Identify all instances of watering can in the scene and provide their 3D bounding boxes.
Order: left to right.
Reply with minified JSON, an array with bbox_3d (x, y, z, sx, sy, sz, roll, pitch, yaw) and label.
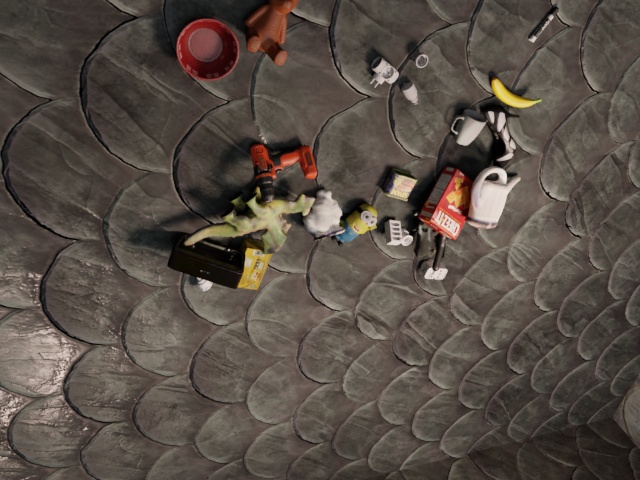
[{"bbox_3d":[0.620,-0.148,1.835,0.348,0.105,0.222,-2,110,-48],"label":"watering can"}]

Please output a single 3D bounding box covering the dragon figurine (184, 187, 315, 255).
[{"bbox_3d":[-0.201,-0.040,1.642,0.409,0.124,0.239,-35,120,4],"label":"dragon figurine"}]

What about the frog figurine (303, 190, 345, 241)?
[{"bbox_3d":[0.005,-0.088,1.740,0.137,0.123,0.159,-15,92,1],"label":"frog figurine"}]
